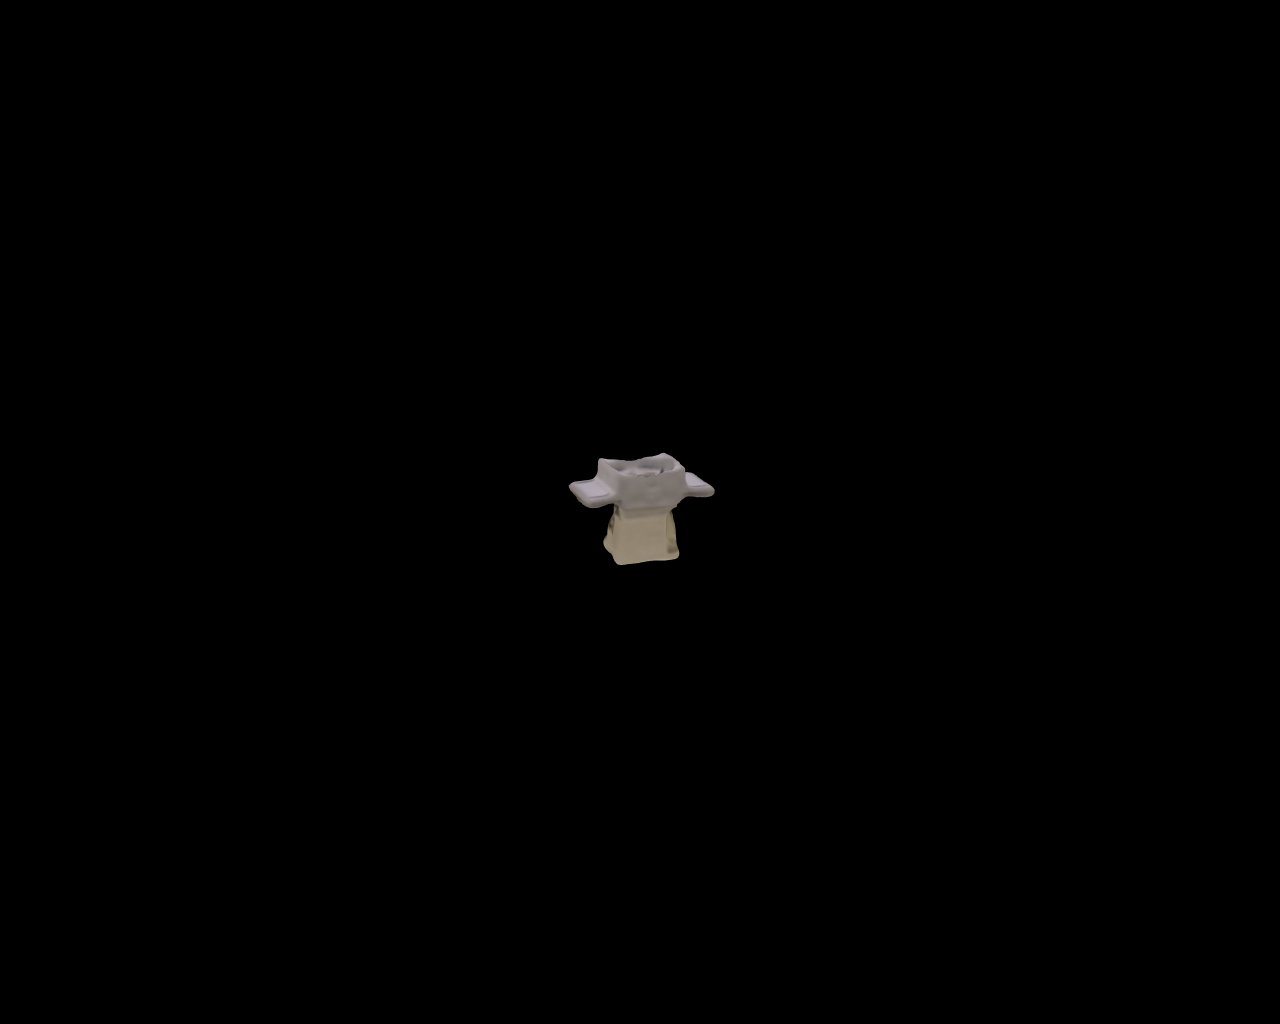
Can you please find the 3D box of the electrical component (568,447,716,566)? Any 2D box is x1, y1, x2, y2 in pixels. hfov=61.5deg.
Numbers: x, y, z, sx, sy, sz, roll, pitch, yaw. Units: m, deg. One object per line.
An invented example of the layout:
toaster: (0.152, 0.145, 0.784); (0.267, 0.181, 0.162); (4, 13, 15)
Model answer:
electrical component: (0.001, -0.003, 0.650); (0.081, 0.063, 0.042); (-6, 20, -16)
